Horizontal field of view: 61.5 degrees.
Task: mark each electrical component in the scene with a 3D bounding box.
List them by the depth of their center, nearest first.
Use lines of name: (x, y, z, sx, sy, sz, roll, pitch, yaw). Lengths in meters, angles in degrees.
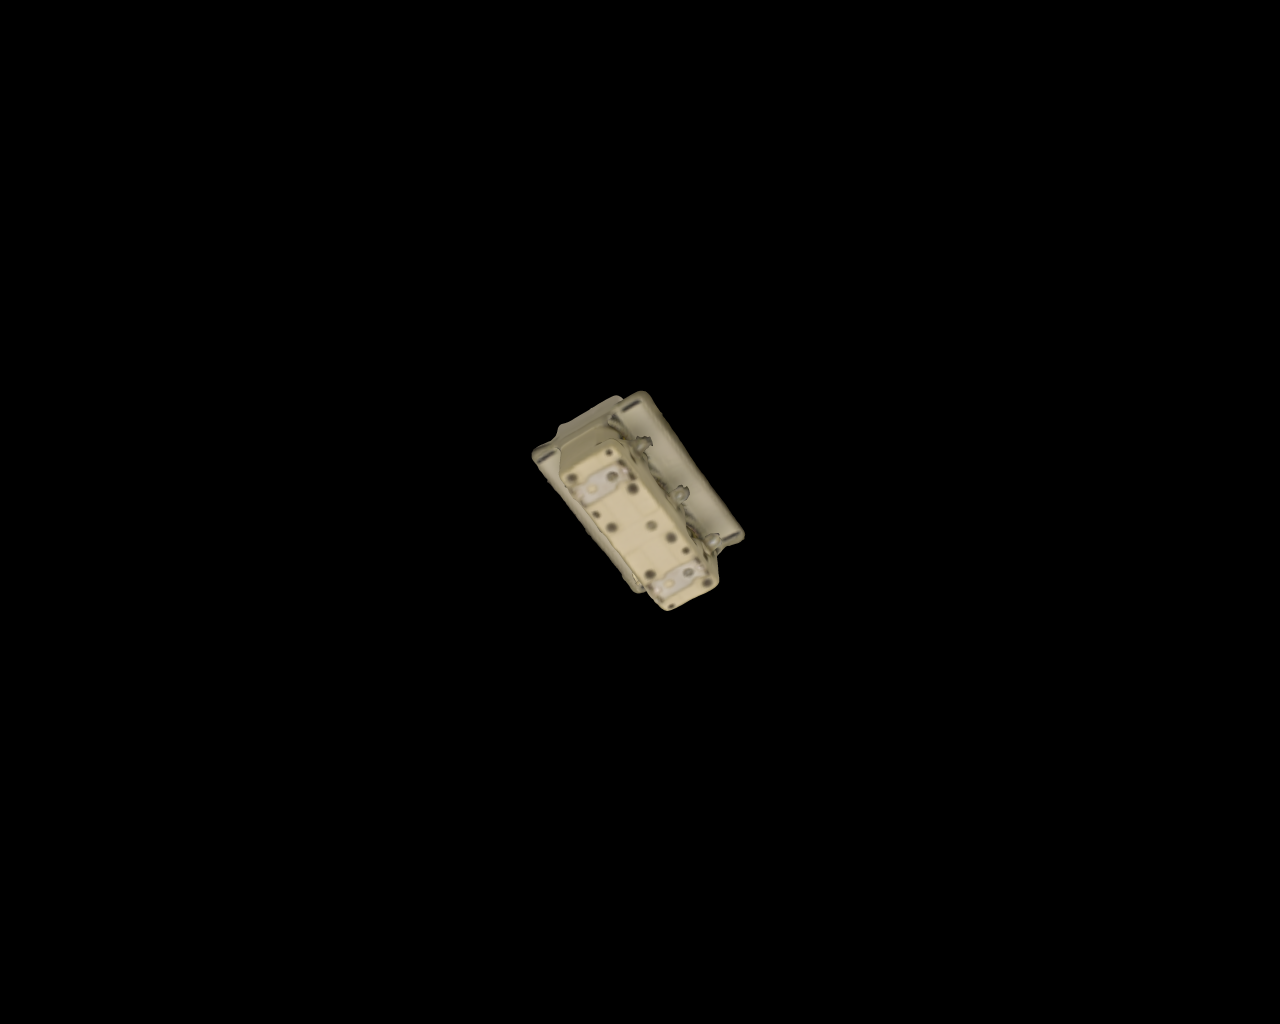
electrical component: (0.001, -0.003, 0.650, 0.078, 0.121, 0.063, -28, 28, 16)
